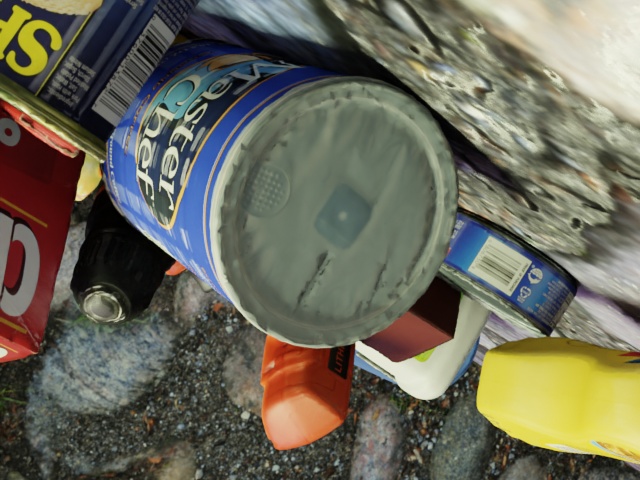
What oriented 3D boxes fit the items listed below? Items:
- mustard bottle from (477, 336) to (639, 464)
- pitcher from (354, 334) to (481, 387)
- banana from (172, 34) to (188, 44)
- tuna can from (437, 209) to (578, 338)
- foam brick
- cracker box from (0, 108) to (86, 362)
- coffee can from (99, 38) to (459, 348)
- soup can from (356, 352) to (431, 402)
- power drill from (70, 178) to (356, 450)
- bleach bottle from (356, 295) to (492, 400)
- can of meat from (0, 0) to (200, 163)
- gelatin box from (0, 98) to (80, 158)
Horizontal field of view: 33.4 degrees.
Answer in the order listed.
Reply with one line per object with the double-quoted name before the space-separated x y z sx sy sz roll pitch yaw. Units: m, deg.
"mustard bottle" 0.155 0.077 0.471 0.096 0.058 0.192 15 173 -20
"pitcher" 0.042 0.071 1.096 0.145 0.149 0.243 48 166 -31
"banana" -0.099 -0.105 0.623 0.198 0.037 0.069 31 177 38
"tuna can" 0.096 0.018 0.583 0.086 0.034 0.086 33 177 1
"foam brick" 0.049 0.025 0.640 0.053 0.078 0.051 34 138 -25
"cracker box" -0.183 -0.070 0.482 0.072 0.213 0.164 -15 146 33
"coffee can" -0.023 -0.026 0.449 0.102 0.103 0.140 35 177 -32
"soup can" 0.084 0.065 0.829 0.068 0.102 0.068 33 178 1
"power drill" -0.053 0.029 0.593 0.187 0.057 0.184 53 -154 -25
"bleach bottle" -0.005 0.001 0.705 0.250 0.102 0.068 34 172 -16
"can of meat" -0.099 -0.090 0.381 0.102 0.084 0.057 32 177 16
"gelatin box" -0.097 -0.082 0.448 0.030 0.089 0.073 35 177 -29
